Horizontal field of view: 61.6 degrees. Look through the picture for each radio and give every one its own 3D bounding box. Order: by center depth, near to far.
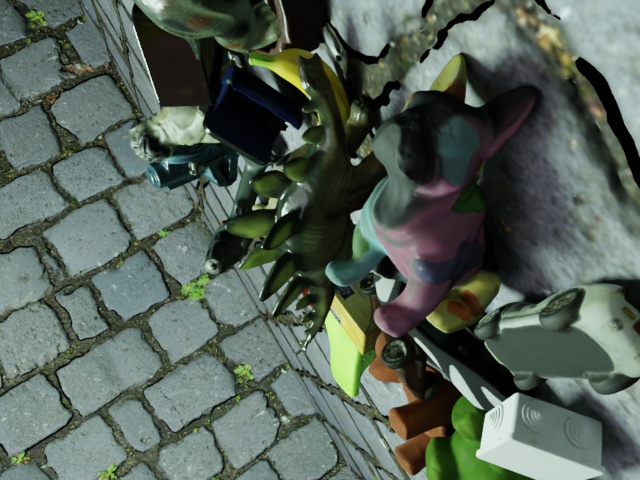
[{"bbox_3d":[-0.167,-0.287,0.678,0.131,0.073,0.230,86,-179,-53],"label":"radio"}]

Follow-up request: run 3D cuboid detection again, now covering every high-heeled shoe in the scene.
[{"bbox_3d":[0.142,0.079,0.572,0.145,0.086,0.248,21,143,61],"label":"high-heeled shoe"}]

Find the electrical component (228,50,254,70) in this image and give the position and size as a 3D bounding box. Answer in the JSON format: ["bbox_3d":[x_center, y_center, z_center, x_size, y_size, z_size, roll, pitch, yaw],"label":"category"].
[{"bbox_3d":[-0.101,-0.276,0.736,0.078,0.045,0.102,63,165,-17],"label":"electrical component"}]

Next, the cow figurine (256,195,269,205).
[{"bbox_3d":[-0.079,-0.046,1.053,0.167,0.068,0.098,51,138,24],"label":"cow figurine"}]

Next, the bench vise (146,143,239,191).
[{"bbox_3d":[-0.226,-0.200,0.998,0.129,0.224,0.240,46,148,45],"label":"bench vise"}]

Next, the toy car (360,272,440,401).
[{"bbox_3d":[0.106,0.118,0.699,0.089,0.053,0.202,53,-168,-30],"label":"toy car"}]

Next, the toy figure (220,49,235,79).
[{"bbox_3d":[-0.180,-0.291,0.871,0.180,0.089,0.082,78,171,-58],"label":"toy figure"}]

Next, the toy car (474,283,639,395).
[{"bbox_3d":[0.196,0.083,0.449,0.073,0.056,0.201,52,165,6],"label":"toy car"}]

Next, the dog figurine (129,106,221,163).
[{"bbox_3d":[-0.196,-0.182,0.879,0.191,0.172,0.121,-27,52,39],"label":"dog figurine"}]

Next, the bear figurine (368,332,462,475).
[{"bbox_3d":[0.118,0.201,0.758,0.196,0.132,0.120,44,152,47],"label":"bear figurine"}]

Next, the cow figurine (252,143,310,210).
[{"bbox_3d":[-0.041,-0.057,0.798,0.085,0.127,0.194,58,163,16],"label":"cow figurine"}]

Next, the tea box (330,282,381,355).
[{"bbox_3d":[0.050,0.097,0.910,0.170,0.068,0.098,50,162,29],"label":"tea box"}]

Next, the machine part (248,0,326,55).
[{"bbox_3d":[-0.059,-0.278,0.581,0.179,0.056,0.179,52,162,25],"label":"machine part"}]

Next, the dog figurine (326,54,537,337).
[{"bbox_3d":[0.107,-0.032,0.446,0.109,0.191,0.219,50,128,42],"label":"dog figurine"}]

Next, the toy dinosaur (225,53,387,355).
[{"bbox_3d":[-0.001,-0.002,0.645,0.105,0.198,0.470,52,161,37],"label":"toy dinosaur"}]

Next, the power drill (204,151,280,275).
[{"bbox_3d":[-0.134,-0.058,0.931,0.232,0.086,0.207,-73,-5,-79],"label":"power drill"}]

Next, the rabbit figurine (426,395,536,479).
[{"bbox_3d":[0.206,0.283,0.593,0.159,0.121,0.170,32,-163,-9],"label":"rabbit figurine"}]

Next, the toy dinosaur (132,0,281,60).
[{"bbox_3d":[-0.077,-0.223,0.388,0.405,0.192,0.131,-31,78,50],"label":"toy dinosaur"}]

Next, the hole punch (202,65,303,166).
[{"bbox_3d":[-0.087,-0.183,0.734,0.092,0.142,0.116,-42,34,39],"label":"hole punch"}]
